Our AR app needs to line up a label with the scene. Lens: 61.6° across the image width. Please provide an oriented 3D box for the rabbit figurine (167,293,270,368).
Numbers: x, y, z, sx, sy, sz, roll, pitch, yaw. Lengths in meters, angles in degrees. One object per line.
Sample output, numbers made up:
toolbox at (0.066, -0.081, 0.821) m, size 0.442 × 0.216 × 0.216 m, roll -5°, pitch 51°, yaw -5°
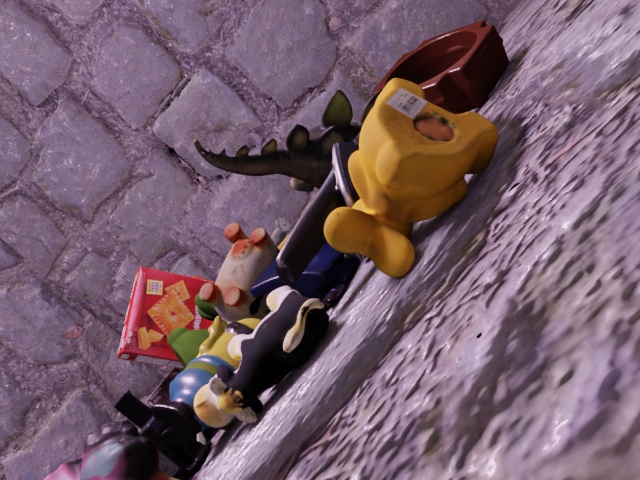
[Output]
rabbit figurine at (-0.165, 0.167, 0.936) m, size 0.170 × 0.159 × 0.121 m, roll -33°, pitch -13°, yaw -24°

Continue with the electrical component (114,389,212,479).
electrical component at (-0.192, 0.227, 0.616) m, size 0.075 × 0.119 × 0.048 m, roll -45°, pitch 4°, yaw 20°

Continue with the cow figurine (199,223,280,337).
cow figurine at (-0.109, 0.088, 0.770) m, size 0.127 × 0.086 × 0.195 m, roll 49°, pitch -129°, yaw -53°

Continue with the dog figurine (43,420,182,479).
dog figurine at (-0.230, 0.289, 0.538) m, size 0.219 × 0.191 × 0.108 m, roll -21°, pitch -24°, yaw 25°

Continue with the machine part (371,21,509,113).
machine part at (0.209, -0.279, 0.937) m, size 0.202 × 0.087 × 0.201 m, roll 1°, pitch 46°, yaw 47°

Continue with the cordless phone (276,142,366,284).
cordless phone at (0.019, -0.008, 0.632) m, size 0.184 × 0.089 × 0.146 m, roll -55°, pitch -25°, yaw -22°

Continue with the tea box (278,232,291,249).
tea box at (-0.002, -0.003, 1.003) m, size 0.169 × 0.098 × 0.068 m, roll -51°, pitch 3°, yaw -15°

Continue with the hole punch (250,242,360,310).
hole punch at (-0.017, 0.049, 0.706) m, size 0.116 × 0.092 × 0.142 m, roll -43°, pitch 2°, yaw 27°

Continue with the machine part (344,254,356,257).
machine part at (0.078, -0.059, 0.758) m, size 0.243 × 0.079 × 0.079 m, roll -46°, pitch 4°, yaw 21°

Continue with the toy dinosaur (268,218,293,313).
toy dinosaur at (-0.112, 0.095, 1.246) m, size 0.405 × 0.131 × 0.192 m, roll -56°, pitch -6°, yaw -34°

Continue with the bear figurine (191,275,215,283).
bear figurine at (-0.262, 0.191, 1.170) m, size 0.196 × 0.132 × 0.120 m, roll -58°, pitch -37°, yaw -28°

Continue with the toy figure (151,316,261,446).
toy figure at (-0.113, 0.162, 0.632) m, size 0.180 × 0.089 × 0.082 m, roll -48°, pitch -32°, yaw -57°

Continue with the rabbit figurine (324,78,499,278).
rabbit figurine at (0.074, -0.036, 0.510) m, size 0.173 × 0.122 × 0.162 m, roll 113°, pitch -177°, yaw -50°

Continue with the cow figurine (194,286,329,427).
cow figurine at (-0.057, 0.124, 0.540) m, size 0.167 × 0.068 × 0.098 m, roll -50°, pitch 10°, yaw -12°

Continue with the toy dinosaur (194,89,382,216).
toy dinosaur at (0.024, -0.122, 0.788) m, size 0.471 × 0.105 × 0.198 m, roll -18°, pitch -30°, yaw -36°
